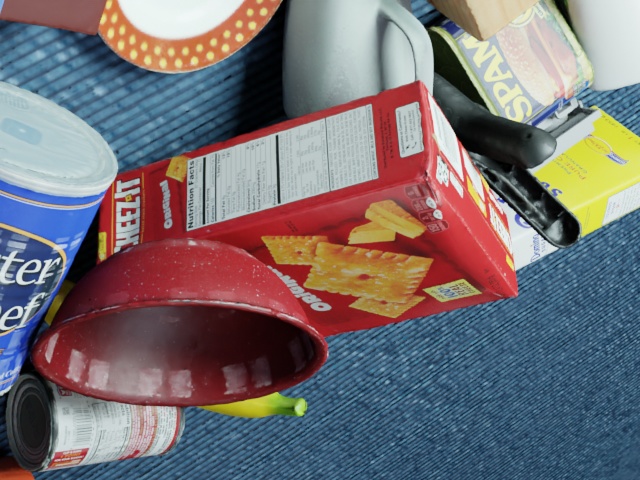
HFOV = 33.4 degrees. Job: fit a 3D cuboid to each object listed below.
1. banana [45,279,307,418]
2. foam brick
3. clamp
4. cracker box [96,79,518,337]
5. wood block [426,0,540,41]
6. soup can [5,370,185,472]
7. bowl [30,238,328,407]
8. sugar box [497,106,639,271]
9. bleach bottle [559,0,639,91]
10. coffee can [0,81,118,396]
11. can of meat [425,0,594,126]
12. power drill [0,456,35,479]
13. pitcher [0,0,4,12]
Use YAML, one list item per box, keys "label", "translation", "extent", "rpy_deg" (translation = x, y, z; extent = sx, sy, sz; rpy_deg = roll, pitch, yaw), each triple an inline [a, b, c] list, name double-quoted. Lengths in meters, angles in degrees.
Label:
- label: "banana"
  translation: [-0.105, 0.073, 0.701]
  extent: [0.197, 0.037, 0.070]
  rpy_deg: [26, 145, -15]
- label: "foam brick"
  translation: [-0.142, -0.135, 0.503]
  extent: [0.078, 0.051, 0.053]
  rpy_deg: [1, 123, -44]
- label: "clamp"
  translation: [0.103, -0.060, 0.696]
  extent: [0.039, 0.172, 0.120]
  rpy_deg: [-39, 136, -9]
- label: "cracker box"
  translation: [-0.004, 0.001, 0.660]
  extent: [0.214, 0.072, 0.164]
  rpy_deg: [-15, 148, 20]
- label: "wood block"
  translation: [0.066, -0.218, 0.561]
  extent: [0.091, 0.090, 0.206]
  rpy_deg: [-37, 137, -1]
- label: "soup can"
  translation: [-0.152, 0.119, 0.727]
  extent: [0.102, 0.069, 0.069]
  rpy_deg: [1, 125, -42]
- label: "bowl"
  translation: [-0.077, 0.043, 0.594]
  extent: [0.162, 0.055, 0.162]
  rpy_deg: [-3, 154, -2]
- label: "sugar box"
  translation: [0.184, -0.043, 0.858]
  extent: [0.176, 0.093, 0.048]
  rpy_deg: [-23, 138, -25]
- label: "bleach bottle"
  translation: [0.171, -0.217, 0.690]
  extent: [0.068, 0.102, 0.250]
  rpy_deg: [-15, 138, 16]
- label: "coffee can"
  translation: [-0.180, 0.000, 0.557]
  extent: [0.102, 0.103, 0.140]
  rpy_deg: [7, 121, -46]
- label: "can of meat"
  translation: [0.126, -0.122, 0.729]
  extent: [0.084, 0.057, 0.102]
  rpy_deg: [-37, 102, -13]
- label: "power drill"
  translation: [-0.270, 0.158, 0.668]
  extent: [0.184, 0.057, 0.187]
  rpy_deg: [-46, 140, 10]
- label: "pitcher"
  translation: [-0.198, -0.053, 0.425]
  extent: [0.149, 0.145, 0.243]
  rpy_deg: [25, 110, -11]
